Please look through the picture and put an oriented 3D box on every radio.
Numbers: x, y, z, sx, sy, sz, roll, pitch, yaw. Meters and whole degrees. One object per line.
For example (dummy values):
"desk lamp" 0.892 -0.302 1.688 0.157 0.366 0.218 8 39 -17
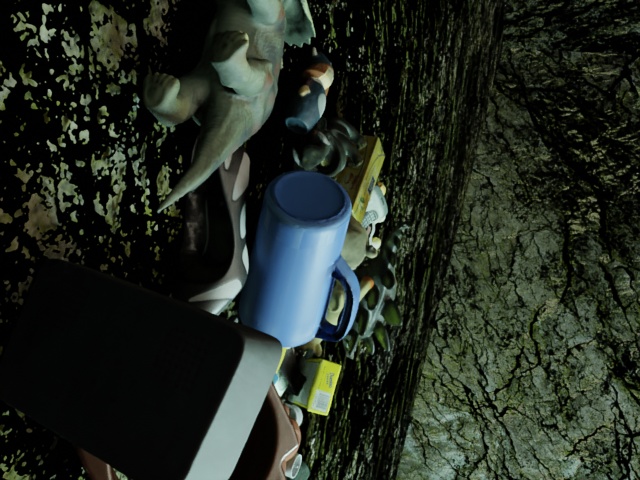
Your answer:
"radio" -0.159 0.108 0.453 0.073 0.230 0.131 39 68 -61

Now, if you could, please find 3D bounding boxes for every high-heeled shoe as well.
"high-heeled shoe" -0.142 -0.011 0.639 0.145 0.086 0.249 64 39 -51

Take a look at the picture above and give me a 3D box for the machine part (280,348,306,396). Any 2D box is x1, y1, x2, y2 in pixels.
"machine part" -0.064 0.213 0.964 0.084 0.039 0.138 -53 128 -53

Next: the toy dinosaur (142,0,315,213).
"toy dinosaur" -0.088 -0.201 0.606 0.192 0.131 0.404 36 69 -65

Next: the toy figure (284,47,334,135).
"toy figure" -0.012 -0.241 0.868 0.064 0.058 0.154 -36 -150 62

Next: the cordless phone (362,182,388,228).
"cordless phone" 0.053 -0.041 1.119 0.184 0.089 0.146 -52 152 -11

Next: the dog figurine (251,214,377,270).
"dog figurine" -0.004 0.001 0.868 0.190 0.172 0.121 2 89 -75

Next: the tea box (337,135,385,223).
"tea box" 0.052 -0.117 1.031 0.169 0.098 0.068 -68 154 -20

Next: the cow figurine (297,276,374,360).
"cow figurine" 0.009 0.141 1.000 0.127 0.085 0.194 -40 168 -44

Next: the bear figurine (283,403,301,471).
"bear figurine" -0.105 0.388 0.924 0.120 0.132 0.196 73 17 -53

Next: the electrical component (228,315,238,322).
"electrical component" -0.147 0.158 0.786 0.094 0.021 0.063 -52 146 -47

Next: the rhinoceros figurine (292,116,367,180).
"rhinoceros figurine" 0.017 -0.162 0.914 0.112 0.073 0.190 56 28 -15

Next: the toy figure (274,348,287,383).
"toy figure" -0.099 0.189 0.842 0.180 0.082 0.089 -64 154 -25

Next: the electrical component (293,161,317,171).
"electrical component" -0.017 -0.104 0.936 0.102 0.045 0.078 -18 119 -66

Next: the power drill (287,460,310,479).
"power drill" -0.093 0.565 1.069 0.232 0.086 0.207 -39 129 -61

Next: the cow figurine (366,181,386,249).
"cow figurine" 0.103 -0.056 1.237 0.098 0.068 0.167 -1 101 -62

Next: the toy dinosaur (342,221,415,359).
"toy dinosaur" 0.103 0.108 1.085 0.199 0.105 0.470 -106 -161 -46

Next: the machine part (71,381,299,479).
"machine part" -0.142 0.210 0.581 0.201 0.087 0.200 -29 100 -26
